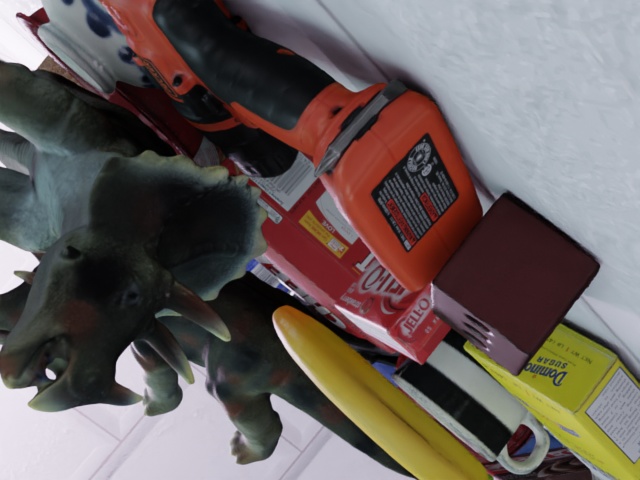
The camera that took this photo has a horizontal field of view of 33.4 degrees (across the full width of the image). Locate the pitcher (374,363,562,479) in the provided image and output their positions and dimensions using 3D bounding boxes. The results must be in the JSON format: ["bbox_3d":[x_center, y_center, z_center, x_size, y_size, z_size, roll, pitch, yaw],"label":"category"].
[{"bbox_3d":[0.126,0.196,1.090,0.243,0.145,0.149,37,157,51],"label":"pitcher"}]

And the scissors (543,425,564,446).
[{"bbox_3d":[0.217,0.171,0.903,0.096,0.016,0.201,30,168,50],"label":"scissors"}]

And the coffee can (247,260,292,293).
[{"bbox_3d":[-0.097,0.003,1.178,0.140,0.103,0.103,44,173,-37],"label":"coffee can"}]

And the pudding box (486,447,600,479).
[{"bbox_3d":[0.178,0.180,0.793,0.090,0.113,0.039,168,97,-83],"label":"pudding box"}]

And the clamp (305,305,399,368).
[{"bbox_3d":[0.048,0.093,0.951,0.210,0.036,0.164,9,163,19],"label":"clamp"}]

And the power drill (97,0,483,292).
[{"bbox_3d":[-0.013,-0.053,0.508,0.188,0.057,0.184,36,172,34],"label":"power drill"}]

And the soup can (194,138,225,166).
[{"bbox_3d":[-0.121,-0.054,0.858,0.068,0.069,0.102,39,-151,7],"label":"soup can"}]

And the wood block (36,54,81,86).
[{"bbox_3d":[-0.172,-0.104,0.934,0.091,0.090,0.206,38,173,9],"label":"wood block"}]

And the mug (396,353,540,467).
[{"bbox_3d":[0.102,0.119,0.790,0.093,0.117,0.081,8,148,40],"label":"mug"}]

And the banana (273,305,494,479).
[{"bbox_3d":[0.044,0.116,0.708,0.198,0.037,0.070,42,173,-5],"label":"banana"}]

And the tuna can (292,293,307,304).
[{"bbox_3d":[-0.004,0.068,1.164,0.033,0.086,0.086,43,173,-13],"label":"tuna can"}]

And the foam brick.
[{"bbox_3d":[0.086,0.023,0.480,0.053,0.051,0.078,39,173,15],"label":"foam brick"}]

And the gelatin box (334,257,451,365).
[{"bbox_3d":[0.052,0.022,0.576,0.030,0.073,0.089,42,174,-16],"label":"gelatin box"}]

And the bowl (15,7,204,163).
[{"bbox_3d":[-0.131,-0.120,0.741,0.162,0.055,0.162,40,174,5],"label":"bowl"}]

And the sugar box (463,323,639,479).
[{"bbox_3d":[0.167,0.108,0.631,0.176,0.048,0.093,46,171,-36],"label":"sugar box"}]

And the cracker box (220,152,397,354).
[{"bbox_3d":[-0.005,0.001,0.771,0.164,0.072,0.214,41,174,-3],"label":"cracker box"}]
